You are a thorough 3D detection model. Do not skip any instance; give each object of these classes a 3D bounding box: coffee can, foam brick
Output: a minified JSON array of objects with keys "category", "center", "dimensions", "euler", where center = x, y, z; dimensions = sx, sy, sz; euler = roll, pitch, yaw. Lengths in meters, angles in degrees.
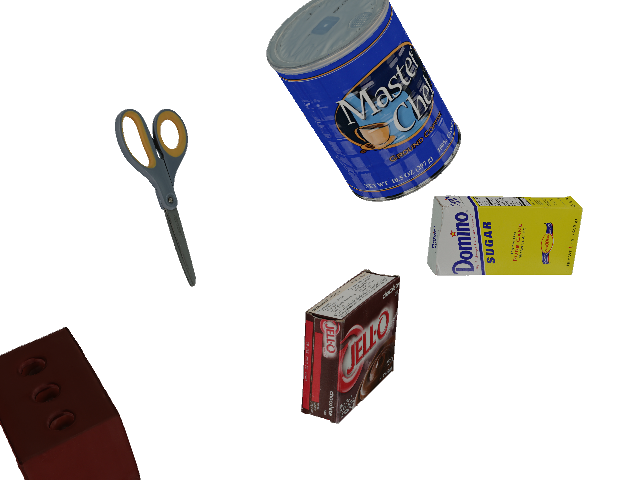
[{"category":"coffee can","center":[0.036,-0.116,0.840],"dimensions":[0.103,0.102,0.140],"euler":[0,-43,40]},{"category":"foam brick","center":[-0.135,0.094,0.548],"dimensions":[0.053,0.051,0.078],"euler":[-24,42,-21]}]

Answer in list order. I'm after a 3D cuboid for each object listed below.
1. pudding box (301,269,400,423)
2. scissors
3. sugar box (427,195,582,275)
[{"category":"pudding box","center":[0.026,0.083,0.870],"dimensions":[0.039,0.090,0.113],"euler":[12,22,22]},{"category":"scissors","center":[-0.158,-0.059,1.174],"dimensions":[0.016,0.201,0.096],"euler":[-14,18,47]},{"category":"sugar box","center":[0.223,-0.005,1.298],"dimensions":[0.176,0.093,0.048],"euler":[-2,23,-10]}]
